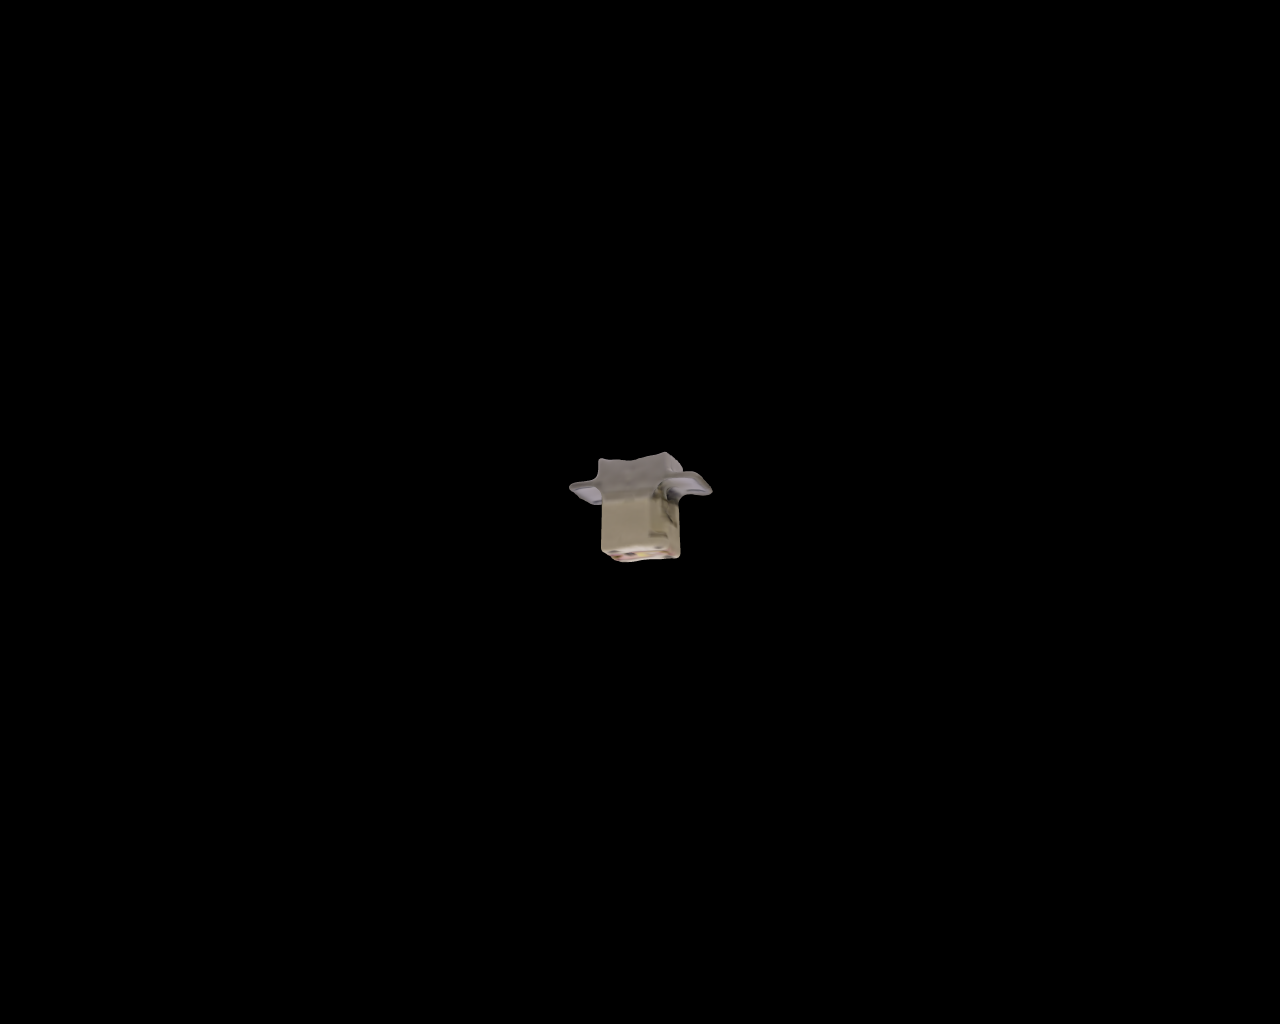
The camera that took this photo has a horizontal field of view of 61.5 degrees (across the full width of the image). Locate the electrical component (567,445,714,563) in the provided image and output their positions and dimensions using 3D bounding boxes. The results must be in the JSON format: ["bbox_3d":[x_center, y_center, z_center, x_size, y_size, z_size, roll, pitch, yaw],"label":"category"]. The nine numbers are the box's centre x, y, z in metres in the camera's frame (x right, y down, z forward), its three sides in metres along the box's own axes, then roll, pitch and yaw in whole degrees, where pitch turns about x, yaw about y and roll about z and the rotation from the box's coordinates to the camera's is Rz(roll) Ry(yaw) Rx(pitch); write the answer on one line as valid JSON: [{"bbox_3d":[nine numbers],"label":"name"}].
[{"bbox_3d":[0.001,-0.003,0.650,0.081,0.064,0.042,-5,-15,18],"label":"electrical component"}]
